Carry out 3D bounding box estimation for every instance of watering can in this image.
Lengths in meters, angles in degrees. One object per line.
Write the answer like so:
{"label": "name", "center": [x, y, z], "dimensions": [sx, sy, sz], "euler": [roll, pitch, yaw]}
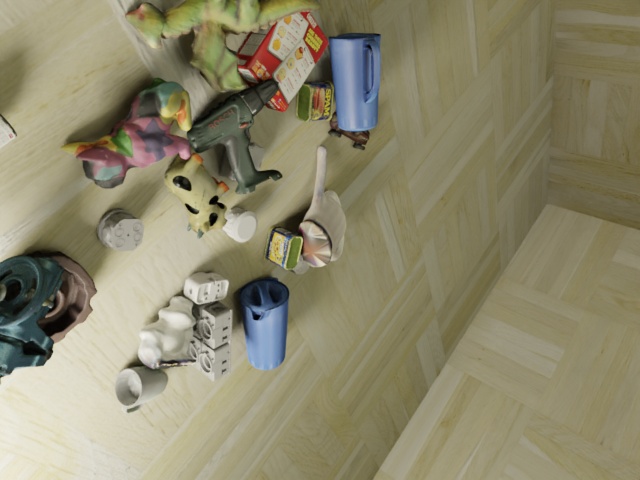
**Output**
{"label": "watering can", "center": [0.004, -0.074, 1.461], "dimensions": [0.229, 0.104, 0.340], "euler": [-58, 141, -50]}

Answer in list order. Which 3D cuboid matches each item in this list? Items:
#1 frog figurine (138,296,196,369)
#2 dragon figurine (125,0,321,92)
{"label": "frog figurine", "center": [-0.352, 0.213, 1.190], "dimensions": [0.137, 0.121, 0.162], "euler": [11, 63, -45]}
{"label": "dragon figurine", "center": [-0.175, -0.419, 1.034], "dimensions": [0.411, 0.124, 0.240], "euler": [1, 111, -39]}
